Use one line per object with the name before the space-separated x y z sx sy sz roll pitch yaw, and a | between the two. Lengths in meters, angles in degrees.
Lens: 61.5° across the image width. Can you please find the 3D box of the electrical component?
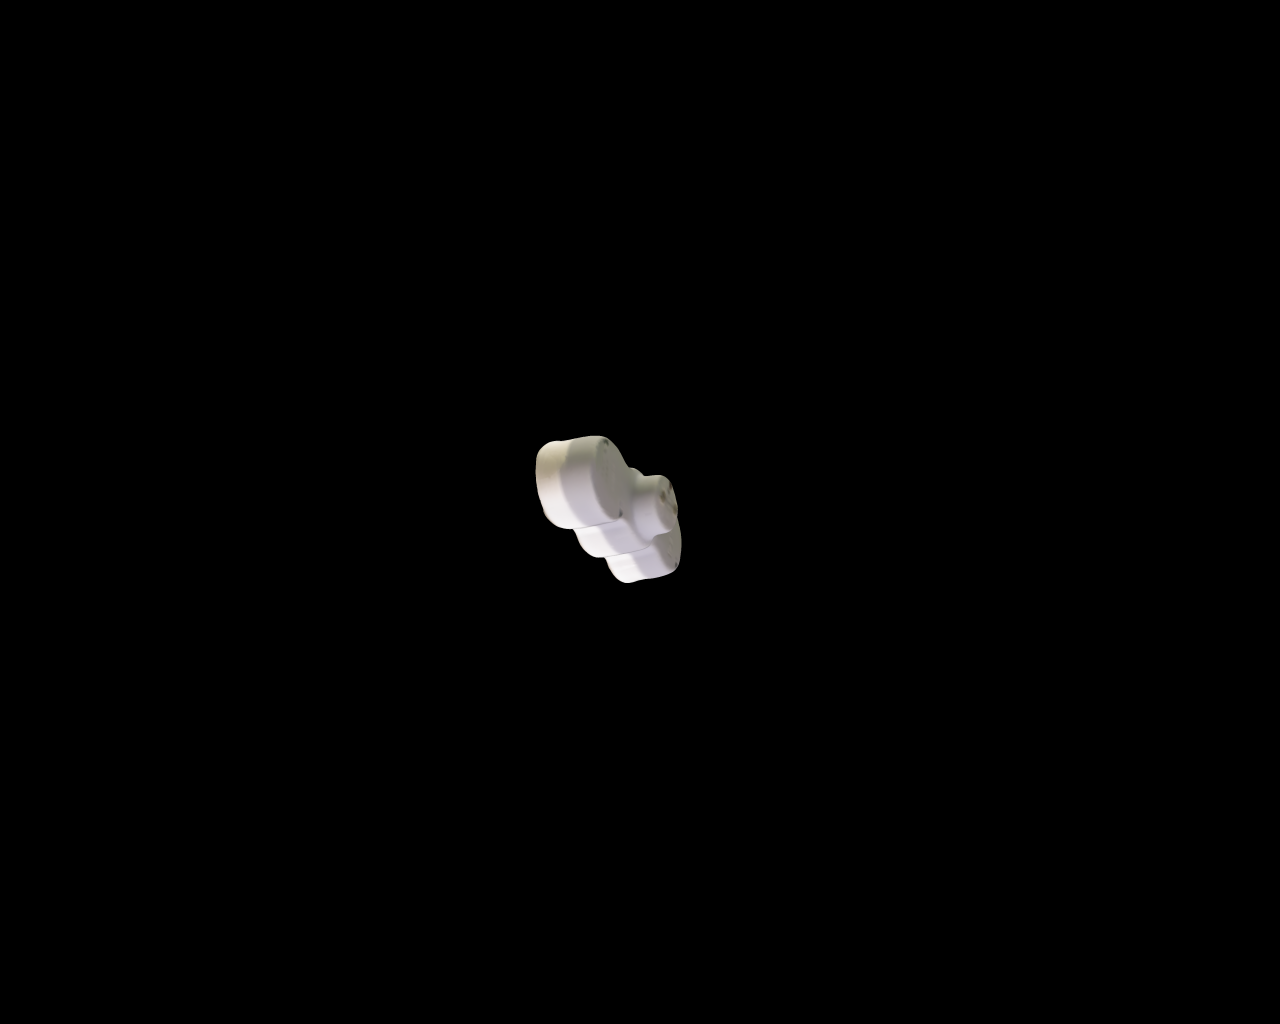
electrical component | 0.001 -0.003 0.650 0.074 0.052 0.138 -11 -29 21
